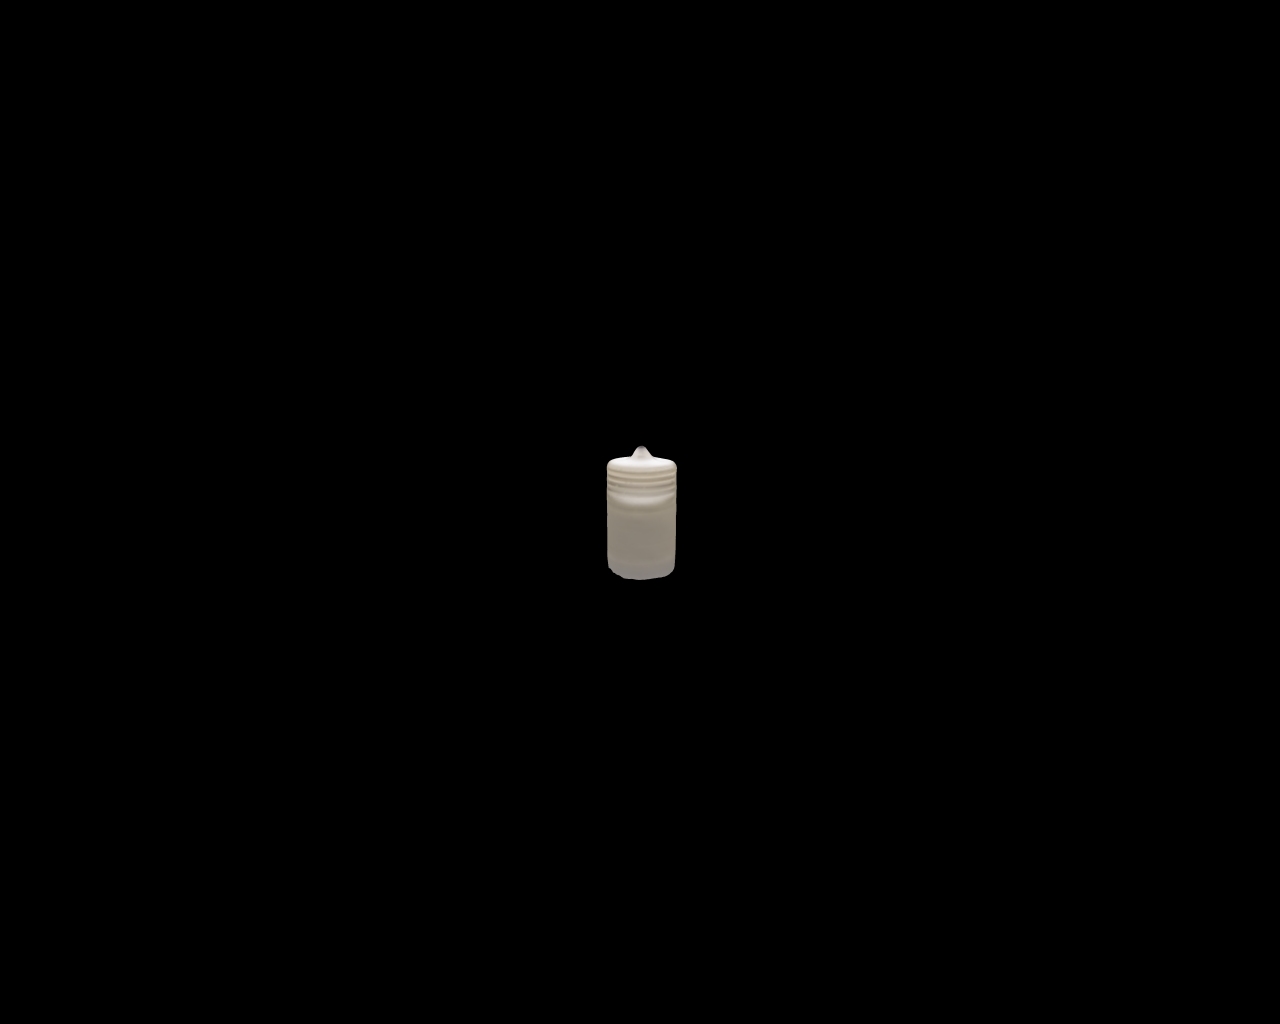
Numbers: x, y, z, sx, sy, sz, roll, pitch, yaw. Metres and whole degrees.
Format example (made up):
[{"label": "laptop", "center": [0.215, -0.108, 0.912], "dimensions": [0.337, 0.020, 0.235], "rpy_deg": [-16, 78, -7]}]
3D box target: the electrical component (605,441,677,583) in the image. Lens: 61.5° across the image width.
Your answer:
[{"label": "electrical component", "center": [0.001, -0.003, 0.650], "dimensions": [0.043, 0.080, 0.043], "rpy_deg": [0, 20, 0]}]
